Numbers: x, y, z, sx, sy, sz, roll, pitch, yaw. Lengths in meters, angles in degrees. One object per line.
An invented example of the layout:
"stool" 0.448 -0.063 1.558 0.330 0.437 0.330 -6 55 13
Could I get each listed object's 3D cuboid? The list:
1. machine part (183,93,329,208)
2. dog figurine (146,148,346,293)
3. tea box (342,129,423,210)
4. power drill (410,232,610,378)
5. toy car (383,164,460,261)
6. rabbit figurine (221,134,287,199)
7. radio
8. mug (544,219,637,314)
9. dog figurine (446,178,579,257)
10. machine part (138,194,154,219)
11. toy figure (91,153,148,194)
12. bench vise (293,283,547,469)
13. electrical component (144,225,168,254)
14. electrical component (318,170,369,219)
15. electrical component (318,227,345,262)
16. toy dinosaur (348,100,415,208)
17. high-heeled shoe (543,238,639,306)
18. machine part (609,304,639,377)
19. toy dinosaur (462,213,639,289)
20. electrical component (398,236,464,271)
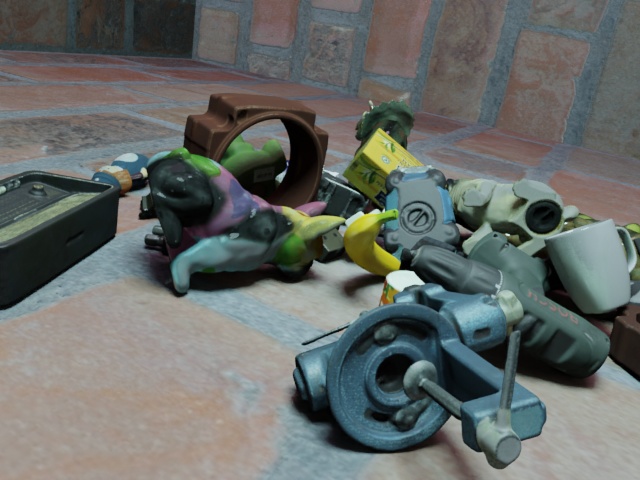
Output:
"machine part" -0.093 -0.104 0.781 0.201 0.200 0.087 -7 29 -38
"dog figurine" -0.084 -0.031 0.653 0.219 0.191 0.109 -14 22 -17
"tea box" 0.134 -0.100 0.927 0.169 0.068 0.098 39 42 -7
"power drill" 0.214 0.052 0.629 0.232 0.086 0.207 32 14 5
"toy car" 0.146 -0.027 0.812 0.109 0.161 0.102 -6 -19 4
"rabbit figurine" -0.153 -0.123 0.928 0.159 0.121 0.170 -22 48 -18
"radio" -0.344 -0.014 0.619 0.131 0.073 0.230 12 21 5
"mug" 0.347 0.033 0.671 0.109 0.107 0.081 -14 -5 -21
"dog figurine" 0.283 -0.055 0.825 0.172 0.121 0.190 9 21 8
"machine part" -0.218 -0.086 0.821 0.139 0.039 0.084 -35 22 1
"toy figure" -0.330 -0.103 0.879 0.064 0.057 0.154 -25 14 19
"bench vise" 0.099 0.103 0.429 0.224 0.128 0.241 -4 7 -15
"electrical component" -0.184 0.000 0.724 0.094 0.021 0.063 9 21 -2
"electrical component" 0.005 -0.087 0.937 0.115 0.058 0.134 22 13 -33
"electrical component" -0.002 -0.002 0.785 0.078 0.045 0.102 49 35 13
"toy dinosaur" 0.126 -0.183 1.095 0.131 0.192 0.405 9 20 3
"high-heeled shoe" 0.368 0.087 0.736 0.249 0.145 0.086 -16 -12 7
"machine part" 0.427 0.132 0.612 0.179 0.056 0.179 7 19 -2
"toy dinosaur" 0.409 0.009 0.871 0.472 0.105 0.198 17 16 20
"electrical component" 0.146 0.036 0.708 0.048 0.074 0.119 22 29 28
